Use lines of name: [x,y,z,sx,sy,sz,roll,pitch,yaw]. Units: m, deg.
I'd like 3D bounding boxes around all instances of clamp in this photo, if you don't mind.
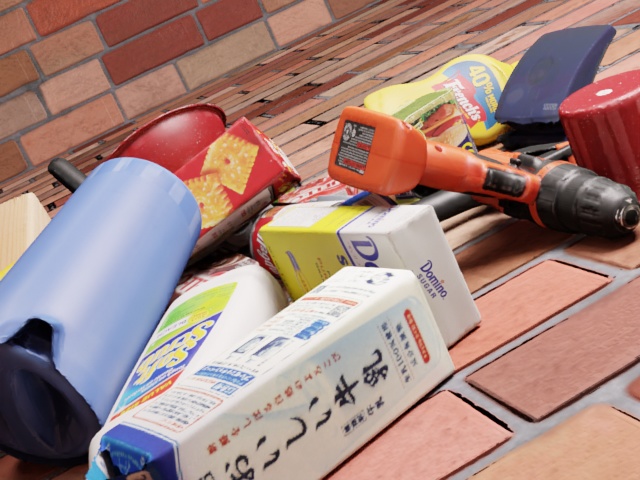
clamp: [0.146,-0.053,0.949,0.171,0.039,0.120,-16,22,11]
clamp: [-0.230,-0.022,1.239,0.210,0.164,0.036,8,43,47]

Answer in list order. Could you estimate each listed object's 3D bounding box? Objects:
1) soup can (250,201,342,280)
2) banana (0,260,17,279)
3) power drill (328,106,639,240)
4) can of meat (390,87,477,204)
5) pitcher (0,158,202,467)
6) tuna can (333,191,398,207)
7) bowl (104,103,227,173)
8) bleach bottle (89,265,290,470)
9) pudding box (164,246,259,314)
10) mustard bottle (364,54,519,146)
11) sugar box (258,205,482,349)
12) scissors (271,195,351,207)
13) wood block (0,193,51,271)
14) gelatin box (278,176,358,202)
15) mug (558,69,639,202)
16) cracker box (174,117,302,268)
soup can: [-0.006,0.001,0.944,0.068,0.068,0.102,-35,19,-33]
banana: [-0.277,0.103,0.873,0.070,0.198,0.037,4,-19,18]
power drill: [0.114,-0.045,0.776,0.187,0.057,0.185,12,5,-28]
can of meat: [0.104,-0.093,1.055,0.102,0.084,0.058,-33,18,-30]
pitcher: [-0.187,0.052,0.844,0.149,0.145,0.242,-12,35,30]
tuna can: [0.043,0.005,0.822,0.033,0.086,0.086,-30,16,-22]
bowl: [-0.153,-0.071,1.125,0.162,0.055,0.162,-33,-17,-12]
bleach bottle: [-0.091,0.106,0.737,0.103,0.068,0.250,-24,17,18]
pudding box: [-0.103,0.049,0.982,0.090,0.039,0.114,-31,15,-15]
mustard bottle: [0.150,-0.142,1.128,0.191,0.096,0.058,-22,-12,5]
sugar box: [0.030,0.024,0.765,0.048,0.093,0.176,-33,17,-24]
scissors: [0.019,-0.030,1.044,0.096,0.016,0.202,9,-2,-15]
wood block: [-0.292,0.059,1.009,0.091,0.090,0.206,-23,38,3]
gelatin box: [-0.003,-0.042,1.150,0.089,0.030,0.073,-22,17,11]
mug: [0.241,-0.085,0.824,0.093,0.081,0.117,-6,24,49]
cracker box: [-0.126,-0.024,1.034,0.214,0.072,0.164,-37,-2,4]
